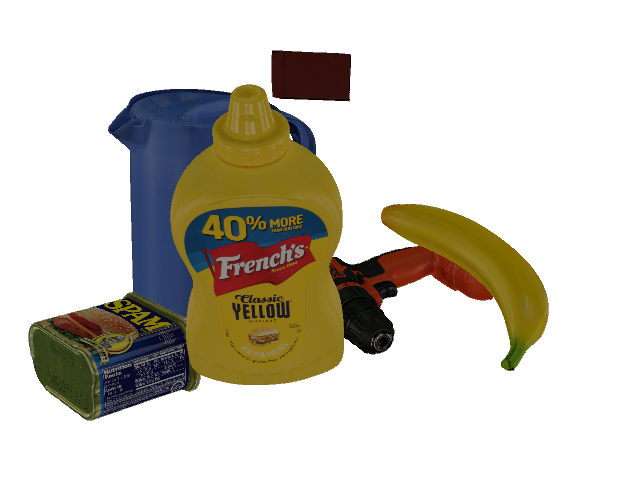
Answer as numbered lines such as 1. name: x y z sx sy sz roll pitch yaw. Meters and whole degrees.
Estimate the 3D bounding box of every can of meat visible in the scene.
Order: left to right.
1. can of meat: -0.149 0.082 0.765 0.083 0.057 0.102 -15 23 -38

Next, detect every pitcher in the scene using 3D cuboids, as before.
1. pitcher: -0.100 -0.010 0.964 0.149 0.243 0.144 12 22 17

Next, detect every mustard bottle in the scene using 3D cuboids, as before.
1. mustard bottle: -0.035 -0.002 0.608 0.096 0.192 0.058 -1 39 0

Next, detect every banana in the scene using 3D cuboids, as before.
1. banana: 0.122 0.020 0.843 0.069 0.037 0.198 -15 41 -21

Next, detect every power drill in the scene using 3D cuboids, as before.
1. power drill: 0.081 0.046 1.085 0.187 0.057 0.185 -12 28 -22

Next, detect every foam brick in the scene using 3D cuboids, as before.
1. foam brick: -0.011 -0.179 1.159 0.078 0.051 0.053 0 11 -15
